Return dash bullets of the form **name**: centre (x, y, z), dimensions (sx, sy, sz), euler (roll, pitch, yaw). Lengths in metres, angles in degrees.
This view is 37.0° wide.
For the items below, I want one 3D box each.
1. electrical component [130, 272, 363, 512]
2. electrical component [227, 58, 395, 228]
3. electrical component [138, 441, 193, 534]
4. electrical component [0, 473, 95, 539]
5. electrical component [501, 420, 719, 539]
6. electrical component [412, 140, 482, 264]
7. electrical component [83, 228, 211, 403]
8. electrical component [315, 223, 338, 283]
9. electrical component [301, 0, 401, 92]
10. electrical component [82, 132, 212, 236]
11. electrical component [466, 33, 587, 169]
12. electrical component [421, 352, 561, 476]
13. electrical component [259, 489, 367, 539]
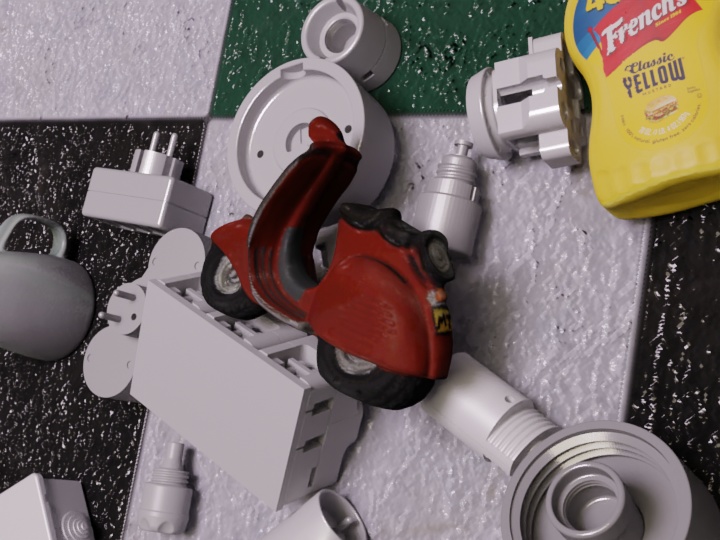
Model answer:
- **electrical component**: centre (-0.074, 0.072, 0.698), dimensions (0.150, 0.062, 0.089), euler (30, 118, 34)
- **electrical component**: centre (-0.028, -0.080, 0.720), dimensions (0.108, 0.060, 0.108), euler (-9, 73, 30)
- **electrical component**: centre (-0.132, 0.150, 0.741), dimensions (0.035, 0.035, 0.061), euler (0, 75, 32)
- **electrical component**: centre (-0.239, 0.207, 0.785), dimensions (0.100, 0.048, 0.099), euler (-32, 63, 21)
- **electrical component**: centre (0.124, 0.128, 0.549), dimensions (0.108, 0.060, 0.108), euler (-18, 47, 21)
- **electrical component**: centre (0.056, -0.042, 0.669), dimensions (0.040, 0.040, 0.078), euler (9, 82, 34)
- **electrical component**: centre (-0.153, 0.030, 0.762), dimensions (0.052, 0.074, 0.138), euler (41, 100, 33)
- **electrical component**: centre (0.000, 0.000, 0.694), dimensions (0.081, 0.042, 0.063), euler (-22, 65, 25)
- **electrical component**: centre (-0.007, -0.155, 0.735), dimensions (0.055, 0.047, 0.055), euler (-9, 73, 30)
- **electrical component**: centre (-0.155, -0.067, 0.804), dimensions (0.083, 0.047, 0.075), euler (10, 83, 34)
- **electrical component**: centre (0.100, -0.098, 0.647), dimensions (0.057, 0.058, 0.078), euler (-9, 73, 27)
- **electrical component**: centre (0.079, 0.087, 0.620), dimensions (0.081, 0.043, 0.043), euler (36, 98, 34)
- **electrical component**: centre (-0.030, 0.189, 0.661), dimensions (0.077, 0.043, 0.079), euler (-41, 60, 17)
